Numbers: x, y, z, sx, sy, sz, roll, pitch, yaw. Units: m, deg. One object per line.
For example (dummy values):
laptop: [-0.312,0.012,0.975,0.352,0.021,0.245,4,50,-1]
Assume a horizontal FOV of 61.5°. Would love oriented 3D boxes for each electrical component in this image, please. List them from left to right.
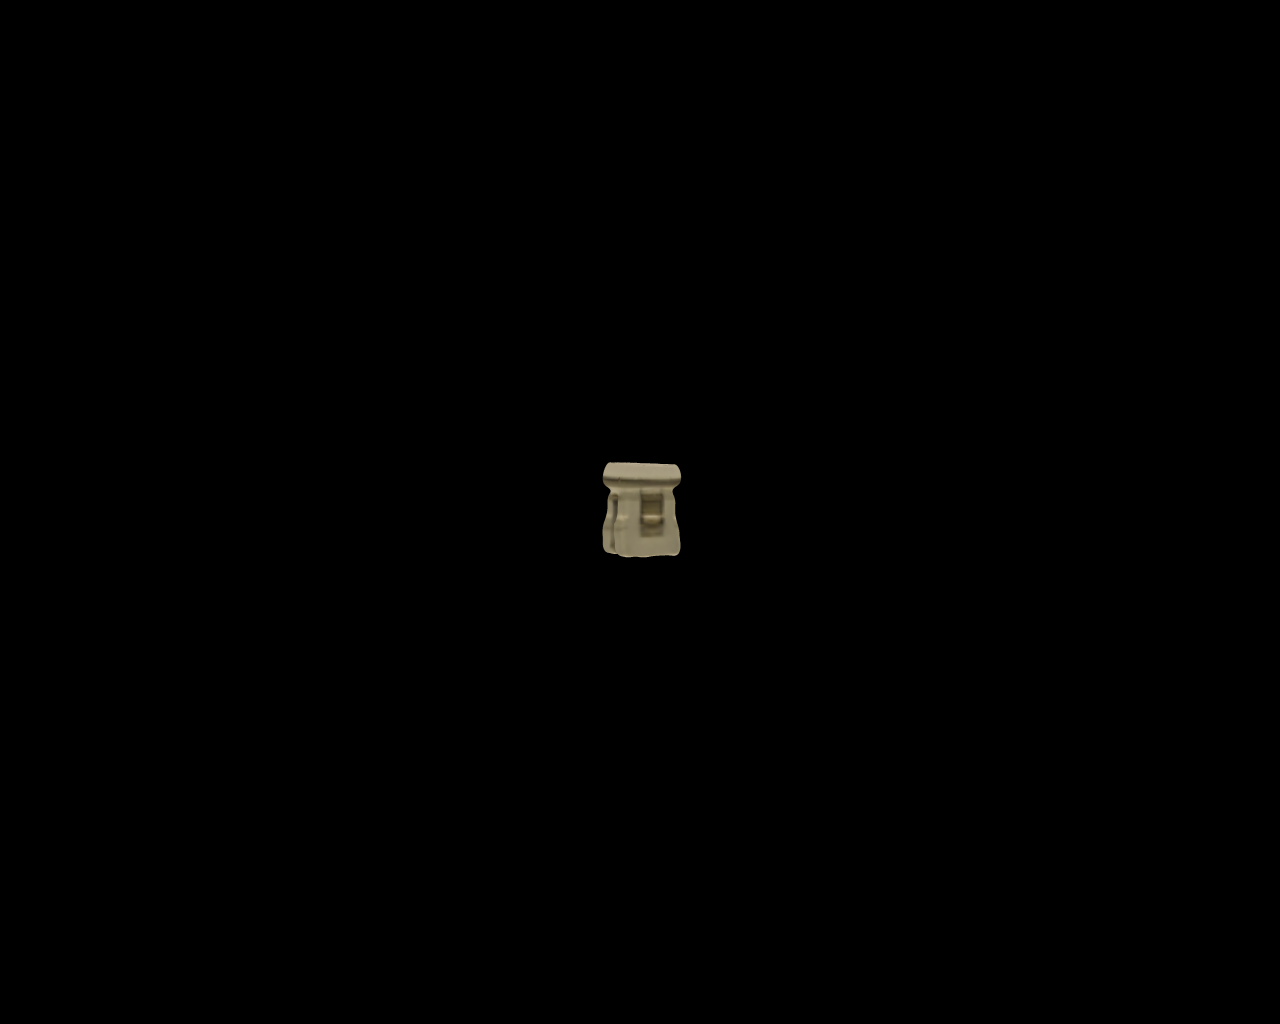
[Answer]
electrical component: [0.001,-0.003,0.650,0.048,0.055,0.066,-1,3,-19]
